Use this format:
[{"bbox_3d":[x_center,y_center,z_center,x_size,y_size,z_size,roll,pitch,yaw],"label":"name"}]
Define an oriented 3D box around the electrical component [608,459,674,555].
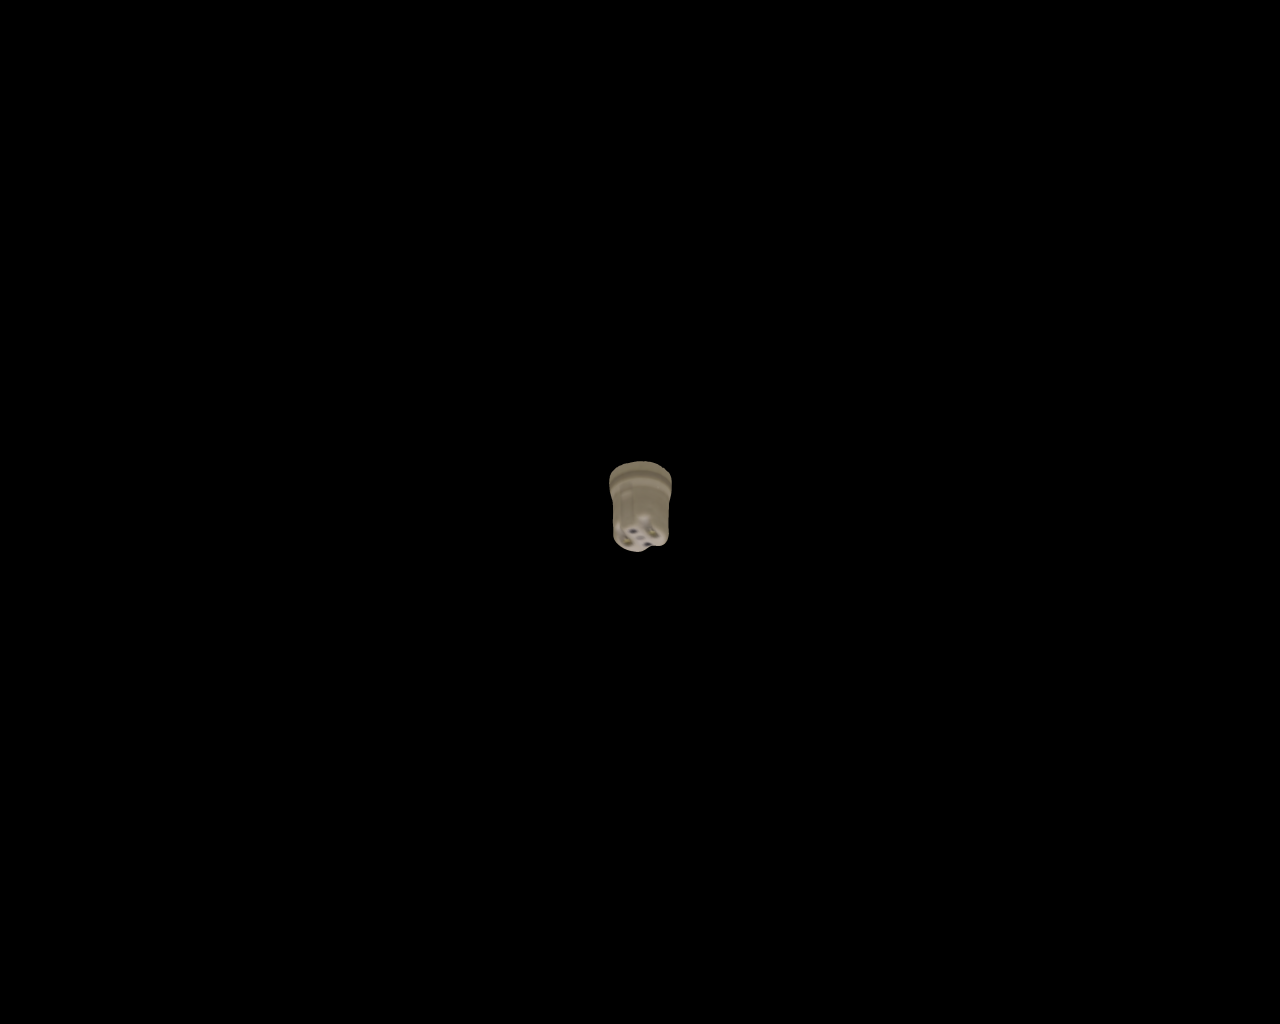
[{"bbox_3d":[0.001,-0.003,0.650,0.040,0.046,0.040,0,-32,0],"label":"electrical component"}]
